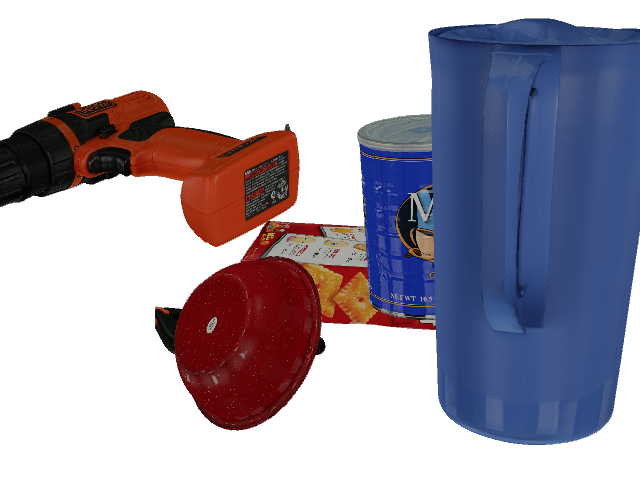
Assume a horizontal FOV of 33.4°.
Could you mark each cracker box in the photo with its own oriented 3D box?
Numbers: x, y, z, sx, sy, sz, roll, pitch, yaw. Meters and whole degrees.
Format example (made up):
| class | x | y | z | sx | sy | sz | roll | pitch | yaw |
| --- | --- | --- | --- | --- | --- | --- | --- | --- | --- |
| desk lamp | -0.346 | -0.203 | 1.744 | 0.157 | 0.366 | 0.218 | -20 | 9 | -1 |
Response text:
| class | x | y | z | sx | sy | sz | roll | pitch | yaw |
| --- | --- | --- | --- | --- | --- | --- | --- | --- | --- |
| cracker box | 0.032 | 0.036 | 1.135 | 0.214 | 0.072 | 0.164 | 4 | 15 | 6 |

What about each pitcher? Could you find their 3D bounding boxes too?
| class | x | y | z | sx | sy | sz | roll | pitch | yaw |
| --- | --- | --- | --- | --- | --- | --- | --- | --- | --- |
| pitcher | 0.123 | -0.005 | 0.625 | 0.149 | 0.243 | 0.145 | -7 | 17 | -24 |

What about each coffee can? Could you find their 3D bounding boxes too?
| class | x | y | z | sx | sy | sz | roll | pitch | yaw |
| --- | --- | --- | --- | --- | --- | --- | --- | --- | --- |
| coffee can | 0.085 | -0.021 | 0.844 | 0.103 | 0.140 | 0.103 | -4 | 18 | 1 |

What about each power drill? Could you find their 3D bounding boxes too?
| class | x | y | z | sx | sy | sz | roll | pitch | yaw |
| --- | --- | --- | --- | --- | --- | --- | --- | --- | --- |
| power drill | -0.123 | -0.050 | 0.723 | 0.188 | 0.057 | 0.184 | 17 | 32 | 30 |

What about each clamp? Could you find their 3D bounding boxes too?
| class | x | y | z | sx | sy | sz | roll | pitch | yaw |
| --- | --- | --- | --- | --- | --- | --- | --- | --- | --- |
| clamp | -0.121 | 0.125 | 1.260 | 0.210 | 0.036 | 0.164 | 15 | 24 | 25 |

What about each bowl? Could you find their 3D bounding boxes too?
| class | x | y | z | sx | sy | sz | roll | pitch | yaw |
| --- | --- | --- | --- | --- | --- | --- | --- | --- | --- |
| bowl | -0.076 | 0.080 | 0.929 | 0.162 | 0.162 | 0.055 | 0 | -21 | 44 |
